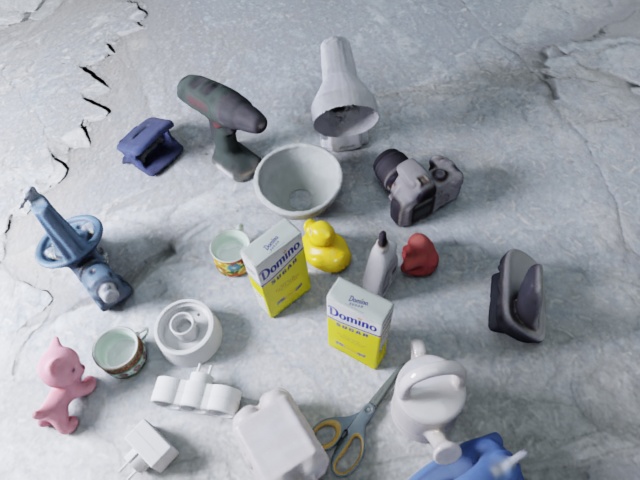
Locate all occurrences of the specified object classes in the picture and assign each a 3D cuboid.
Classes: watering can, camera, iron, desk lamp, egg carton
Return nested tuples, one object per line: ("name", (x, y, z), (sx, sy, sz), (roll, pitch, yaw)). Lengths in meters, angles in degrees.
("watering can", (0.159, 0.222, 0.807), (0.101, 0.194, 0.172), (-28, 61, -13))
("camera", (0.173, -0.120, 1.067), (0.143, 0.101, 0.136), (-29, 61, -13))
("iron", (0.165, 0.351, 0.759), (0.258, 0.141, 0.118), (-26, 61, -12))
("desk lamp", (0.039, -0.263, 1.096), (0.118, 0.214, 0.203), (-7, 59, -1))
("egg carton", (-0.062, 0.301, 0.845), (0.107, 0.069, 0.150), (-30, 62, -14))

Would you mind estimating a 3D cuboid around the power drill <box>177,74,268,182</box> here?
("power drill", (-0.170, -0.209, 1.079), (0.229, 0.208, 0.076), (37, 68, 23))

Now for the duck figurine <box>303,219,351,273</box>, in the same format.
("duck figurine", (0.009, 0.004, 1.011), (0.078, 0.086, 0.104), (-41, 65, -19))

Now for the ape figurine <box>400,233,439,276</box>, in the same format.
("ape figurine", (0.170, 0.019, 0.989), (0.076, 0.092, 0.078), (36, 67, 22))

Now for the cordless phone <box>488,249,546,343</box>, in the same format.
("cordless phone", (0.327, 0.067, 0.896), (0.094, 0.185, 0.147), (5, 59, 7))

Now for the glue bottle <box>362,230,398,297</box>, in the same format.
("glue bottle", (0.101, 0.033, 0.937), (0.037, 0.173, 0.078), (27, 64, 19))

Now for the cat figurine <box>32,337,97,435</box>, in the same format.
("cat figurine", (-0.406, 0.222, 0.885), (0.067, 0.118, 0.128), (10, 60, 9))

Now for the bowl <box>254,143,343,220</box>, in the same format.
("bowl", (-0.038, -0.098, 1.082), (0.167, 0.075, 0.167), (-1, 59, 3))

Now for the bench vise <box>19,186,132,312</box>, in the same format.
("bench vise", (-0.398, 0.008, 0.954), (0.207, 0.220, 0.122), (26, 64, 18))

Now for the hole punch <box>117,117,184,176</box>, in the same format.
("hole punch", (-0.349, -0.199, 1.152), (0.101, 0.091, 0.109), (31, 66, 20))
